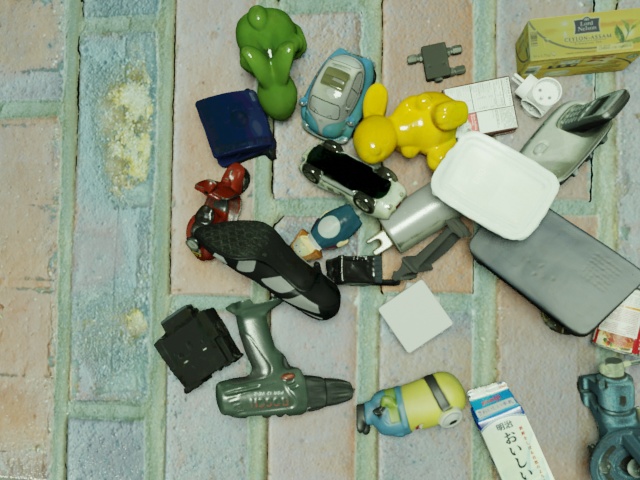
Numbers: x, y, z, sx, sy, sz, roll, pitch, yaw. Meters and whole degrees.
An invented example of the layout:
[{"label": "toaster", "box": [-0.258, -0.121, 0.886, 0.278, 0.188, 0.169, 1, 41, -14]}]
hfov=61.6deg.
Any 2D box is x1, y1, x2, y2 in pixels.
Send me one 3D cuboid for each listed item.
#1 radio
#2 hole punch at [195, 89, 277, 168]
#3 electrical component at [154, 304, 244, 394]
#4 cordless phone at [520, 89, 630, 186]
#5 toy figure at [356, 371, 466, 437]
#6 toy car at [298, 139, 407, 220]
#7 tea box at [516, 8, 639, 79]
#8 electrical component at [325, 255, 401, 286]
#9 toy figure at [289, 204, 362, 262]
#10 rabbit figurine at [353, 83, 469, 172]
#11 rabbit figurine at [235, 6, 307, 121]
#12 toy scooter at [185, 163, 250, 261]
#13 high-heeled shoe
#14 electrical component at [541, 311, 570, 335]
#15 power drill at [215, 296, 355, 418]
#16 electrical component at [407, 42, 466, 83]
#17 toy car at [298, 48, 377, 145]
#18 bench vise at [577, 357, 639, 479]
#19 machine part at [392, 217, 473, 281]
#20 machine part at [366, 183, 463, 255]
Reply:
[{"label": "radio", "box": [0.352, 0.035, 0.826, 0.230, 0.073, 0.131, 41, 95, 27]}, {"label": "hole punch", "box": [-0.147, -0.197, 0.934, 0.116, 0.092, 0.142, -21, 82, 4]}, {"label": "electrical component", "box": [-0.220, 0.183, 0.947, 0.115, 0.058, 0.134, -36, 84, 4]}, {"label": "cordless phone", "box": [0.384, -0.150, 0.803, 0.089, 0.184, 0.146, 40, 94, 3]}, {"label": "toy figure", "box": [0.148, 0.270, 0.878, 0.180, 0.082, 0.089, -12, 89, 10]}, {"label": "toy car", "box": [0.050, -0.103, 0.894, 0.202, 0.056, 0.073, 32, 76, 29]}, {"label": "tea box", "box": [0.407, -0.306, 0.848, 0.170, 0.098, 0.068, -4, 88, 7]}, {"label": "electrical component", "box": [0.076, 0.052, 0.894, 0.119, 0.075, 0.047, 1, 81, -17]}, {"label": "toy figure", "box": [-0.002, -0.004, 0.922, 0.154, 0.057, 0.064, -34, 45, 8]}, {"label": "rabbit figurine", "box": [0.125, -0.182, 0.857, 0.173, 0.121, 0.162, -24, 57, -16]}, {"label": "rabbit figurine", "box": [-0.071, -0.289, 0.894, 0.121, 0.159, 0.170, -12, 88, -2]}, {"label": "toy scooter", "box": [-0.181, -0.049, 0.909, 0.075, 0.135, 0.183, 24, 93, 7]}, {"label": "high-heeled shoe", "box": [-0.082, 0.053, 0.870, 0.249, 0.145, 0.086, 18, 54, 18]}, {"label": "electrical component", "box": [0.401, 0.101, 0.865, 0.078, 0.045, 0.102, 4, 92, -20]}, {"label": "power drill", "box": [-0.067, 0.191, 0.904, 0.232, 0.086, 0.207, -9, 87, -16]}, {"label": "electrical component", "box": [0.198, -0.300, 0.917, 0.094, 0.021, 0.063, -8, 88, 7]}, {"label": "toy car", "box": [0.032, -0.248, 0.901, 0.109, 0.103, 0.161, 26, 94, 7]}, {"label": "bench vise", "box": [0.451, 0.293, 0.762, 0.129, 0.241, 0.223, 2, 105, 5]}, {"label": "machine part", "box": [0.179, 0.020, 0.867, 0.139, 0.084, 0.039, -45, 60, 23]}, {"label": "machine part", "box": [0.183, -0.053, 0.884, 0.243, 0.079, 0.079, -33, 84, 7]}]
